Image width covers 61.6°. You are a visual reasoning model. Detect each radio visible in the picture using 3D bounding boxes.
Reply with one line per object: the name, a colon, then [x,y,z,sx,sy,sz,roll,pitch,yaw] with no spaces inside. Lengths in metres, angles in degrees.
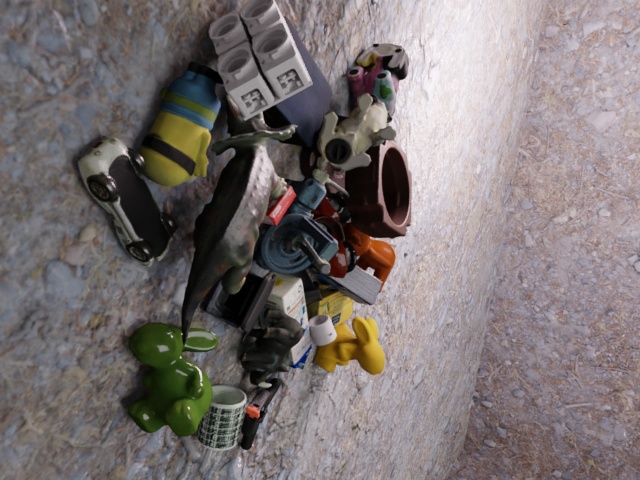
radio: [-0.065,-0.273,0.942,0.229,0.073,0.131,42,67,-59]

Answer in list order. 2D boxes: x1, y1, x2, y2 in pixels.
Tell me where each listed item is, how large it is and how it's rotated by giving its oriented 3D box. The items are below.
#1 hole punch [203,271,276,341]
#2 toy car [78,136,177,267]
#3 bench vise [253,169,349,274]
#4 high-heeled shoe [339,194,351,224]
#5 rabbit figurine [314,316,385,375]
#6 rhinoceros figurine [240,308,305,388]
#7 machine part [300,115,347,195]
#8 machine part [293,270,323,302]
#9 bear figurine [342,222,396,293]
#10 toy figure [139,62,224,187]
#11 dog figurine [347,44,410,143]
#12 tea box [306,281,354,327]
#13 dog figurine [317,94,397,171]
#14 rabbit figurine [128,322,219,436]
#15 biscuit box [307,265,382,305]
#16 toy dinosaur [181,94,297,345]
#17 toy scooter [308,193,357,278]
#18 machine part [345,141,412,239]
hole punch: [-0.146,0.106,0.991,0.115,0.092,0.142,87,25,-74]
toy car: [-0.259,-0.047,0.740,0.073,0.056,0.201,-58,149,-36]
bench vise: [-0.026,-0.017,0.981,0.223,0.241,0.128,-46,124,0]
high-heeled shoe: [0.080,-0.067,1.290,0.249,0.086,0.145,-42,150,-35]
rabbit figurine: [0.095,0.274,1.372,0.121,0.173,0.162,20,91,-56]
rhinoceros figurine: [-0.099,0.218,1.071,0.190,0.112,0.073,-56,-156,32]
machine part: [0.029,-0.181,1.160,0.179,0.056,0.179,-35,133,-49]
machine part: [-0.047,0.082,1.138,0.039,0.084,0.138,-76,153,-53]
bear figurine: [0.099,0.035,1.326,0.195,0.120,0.132,22,107,-47]
toy figure: [-0.198,-0.164,0.764,0.089,0.082,0.180,16,97,-41]
dog figurine: [0.138,-0.312,1.235,0.191,0.109,0.219,-57,150,-32]
tea box: [0.013,0.156,1.282,0.169,0.068,0.098,-21,121,-56]
dog figurine: [0.067,-0.211,1.075,0.121,0.172,0.190,62,10,-10]
rabbit figurine: [-0.230,0.199,0.853,0.159,0.121,0.170,-42,122,-48]
biscuit box: [0.047,0.076,1.221,0.202,0.059,0.063,35,71,-28]
toy dinosaur: [-0.132,-0.043,0.814,0.192,0.131,0.405,97,7,-71]
toy scooter: [-0.002,-0.003,1.116,0.135,0.075,0.183,-11,90,-24]
machine part: [0.130,-0.112,1.181,0.201,0.087,0.201,23,67,-57]
